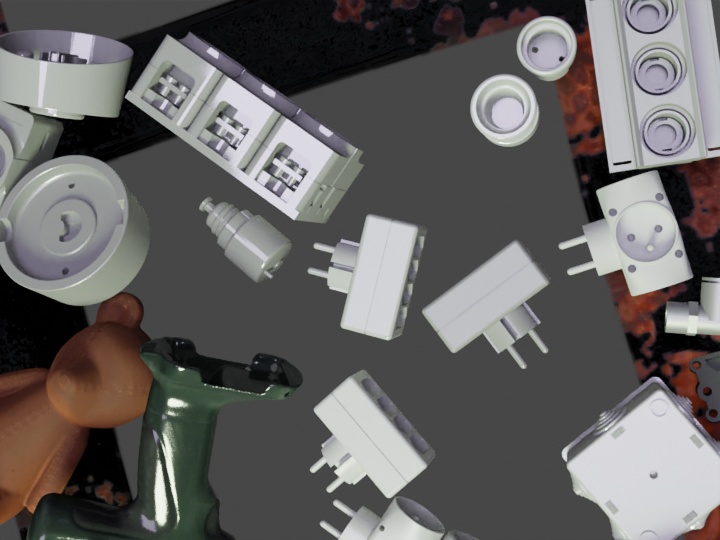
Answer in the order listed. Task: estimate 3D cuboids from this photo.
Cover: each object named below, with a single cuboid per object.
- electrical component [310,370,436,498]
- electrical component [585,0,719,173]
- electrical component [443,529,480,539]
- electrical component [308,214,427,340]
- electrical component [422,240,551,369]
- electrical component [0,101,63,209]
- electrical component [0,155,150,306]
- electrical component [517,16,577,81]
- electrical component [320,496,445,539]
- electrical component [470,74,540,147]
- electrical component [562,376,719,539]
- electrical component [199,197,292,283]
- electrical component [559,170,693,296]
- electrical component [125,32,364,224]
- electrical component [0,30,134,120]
[{"bbox_3d":[-0.002,0.129,0.780,0.076,0.047,0.083,-42,83,10],"label":"electrical component"},{"bbox_3d":[0.199,-0.130,0.724,0.079,0.063,0.121,-8,89,12],"label":"electrical component"},{"bbox_3d":[0.074,0.217,0.762,0.055,0.055,0.047,29,93,10],"label":"electrical component"},{"bbox_3d":[0.000,0.000,0.777,0.076,0.047,0.083,14,94,12],"label":"electrical component"},{"bbox_3d":[0.101,0.033,0.756,0.083,0.047,0.075,-38,83,10],"label":"electrical component"},{"bbox_3d":[-0.278,-0.084,0.831,0.050,0.056,0.089,25,96,11],"label":"electrical component"},{"bbox_3d":[-0.211,-0.025,0.811,0.108,0.060,0.108,-6,68,14],"label":"electrical component"},{"bbox_3d":[0.131,-0.152,0.747,0.040,0.046,0.040,0,91,12],"label":"electrical component"},{"bbox_3d":[0.008,0.198,0.780,0.079,0.043,0.077,33,98,11],"label":"electrical component"},{"bbox_3d":[0.102,-0.110,0.749,0.045,0.055,0.045,0,91,12],"label":"electrical component"},{"bbox_3d":[0.199,0.135,0.735,0.100,0.048,0.099,-41,84,9],"label":"electrical component"},{"bbox_3d":[-0.087,-0.025,0.799,0.078,0.040,0.040,40,98,9],"label":"electrical component"},{"bbox_3d":[0.178,-0.019,0.740,0.079,0.044,0.077,-19,87,12],"label":"electrical component"},{"bbox_3d":[-0.077,-0.102,0.770,0.150,0.089,0.061,36,98,9],"label":"electrical component"},{"bbox_3d":[-0.221,-0.147,0.800,0.099,0.099,0.064,11,99,12],"label":"electrical component"}]
